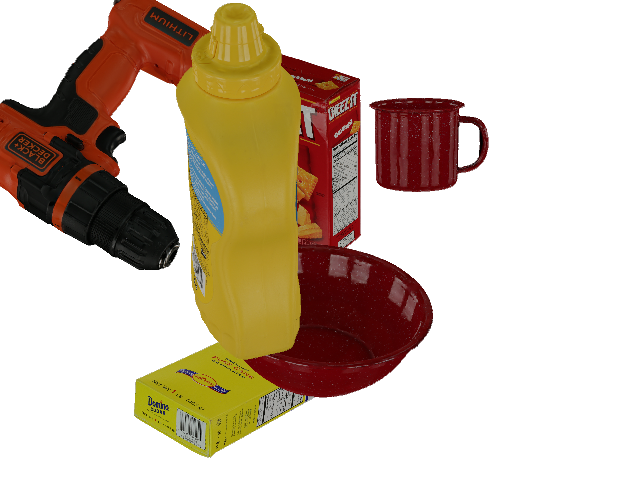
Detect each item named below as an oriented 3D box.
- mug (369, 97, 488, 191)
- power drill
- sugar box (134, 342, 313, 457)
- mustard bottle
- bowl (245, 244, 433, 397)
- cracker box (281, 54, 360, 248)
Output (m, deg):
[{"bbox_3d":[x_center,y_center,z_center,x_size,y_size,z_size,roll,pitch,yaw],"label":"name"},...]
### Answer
[{"bbox_3d":[0.107,-0.095,1.054,0.117,0.081,0.093,1,15,9],"label":"mug"},{"bbox_3d":[-0.141,-0.083,0.767,0.184,0.187,0.057,32,-30,9],"label":"power drill"},{"bbox_3d":[-0.074,0.130,0.975,0.093,0.048,0.175,22,30,32],"label":"sugar box"},{"bbox_3d":[-0.040,-0.033,0.537,0.058,0.192,0.096,-10,47,-11],"label":"mustard bottle"},{"bbox_3d":[-0.001,0.065,0.781,0.162,0.055,0.162,4,29,-2],"label":"bowl"},{"bbox_3d":[-0.037,-0.102,1.248,0.164,0.214,0.072,22,42,30],"label":"cracker box"}]
